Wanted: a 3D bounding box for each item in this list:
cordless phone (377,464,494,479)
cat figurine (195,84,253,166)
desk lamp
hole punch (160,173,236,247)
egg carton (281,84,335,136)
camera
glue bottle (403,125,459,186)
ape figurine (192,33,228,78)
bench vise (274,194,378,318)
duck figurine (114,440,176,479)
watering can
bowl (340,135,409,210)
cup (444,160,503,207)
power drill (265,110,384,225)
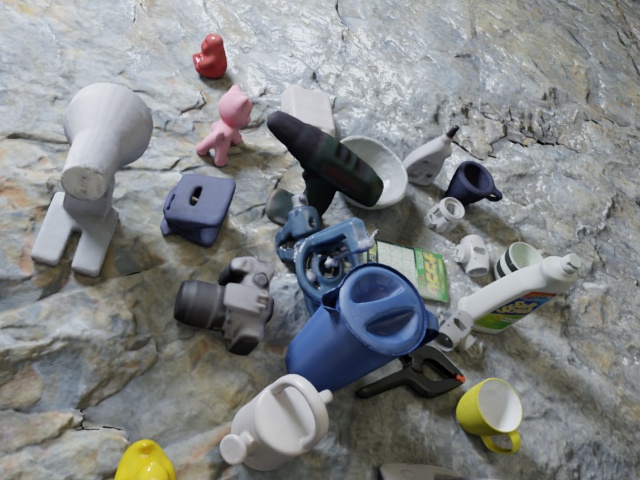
[{"bbox_3d":[0.179,0.356,0.820,0.148,0.184,0.094,10,57,-22],"label":"cordless phone"},{"bbox_3d":[-0.165,-0.217,1.042,0.067,0.117,0.128,28,52,-9],"label":"cat figurine"},{"bbox_3d":[-0.323,-0.088,0.817,0.118,0.213,0.203,16,55,-18],"label":"desk lamp"},{"bbox_3d":[-0.200,-0.057,0.940,0.101,0.091,0.108,22,53,-13],"label":"hole punch"},{"bbox_3d":[-0.027,-0.247,1.163,0.107,0.069,0.150,5,59,-25],"label":"egg carton"},{"bbox_3d":[-0.144,0.087,0.873,0.137,0.100,0.143,16,55,-18],"label":"camera"},{"bbox_3d":[0.237,-0.180,1.193,0.078,0.173,0.037,17,54,-17],"label":"glue bottle"},{"bbox_3d":[-0.214,-0.369,1.128,0.076,0.092,0.078,32,51,-6],"label":"ape figurine"},{"bbox_3d":[0.000,0.008,0.921,0.122,0.219,0.207,-29,77,-37],"label":"bench vise"},{"bbox_3d":[-0.213,0.300,0.714,0.078,0.086,0.104,0,61,-27],"label":"duck figurine"},{"bbox_3d":[-0.050,0.245,0.763,0.101,0.193,0.173,41,51,2],"label":"watering can"},{"bbox_3d":[0.087,-0.122,1.141,0.168,0.074,0.167,13,56,-20],"label":"bowl"},{"bbox_3d":[0.325,-0.104,1.241,0.118,0.094,0.092,31,51,-7],"label":"cup"},{"bbox_3d":[-0.016,-0.103,0.990,0.230,0.208,0.075,24,52,-12],"label":"power drill"}]
